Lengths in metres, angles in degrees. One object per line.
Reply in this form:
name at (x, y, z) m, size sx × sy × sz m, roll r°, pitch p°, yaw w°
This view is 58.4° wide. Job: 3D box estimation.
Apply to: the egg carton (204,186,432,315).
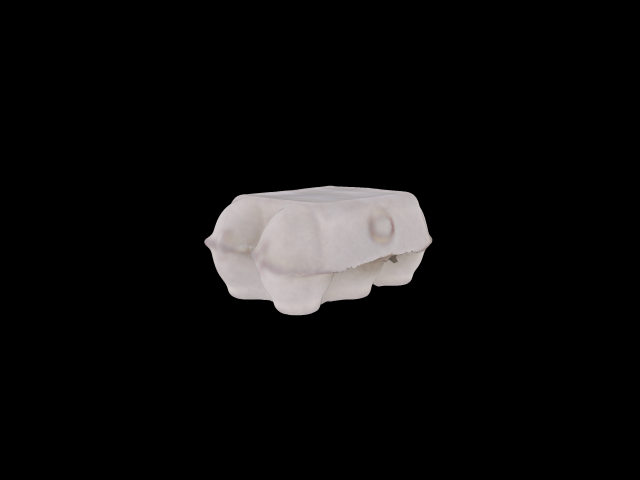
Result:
egg carton at (0.004, 0.001, 0.400) m, size 0.107 × 0.069 × 0.151 m, roll 10°, pitch 15°, yaw 42°
